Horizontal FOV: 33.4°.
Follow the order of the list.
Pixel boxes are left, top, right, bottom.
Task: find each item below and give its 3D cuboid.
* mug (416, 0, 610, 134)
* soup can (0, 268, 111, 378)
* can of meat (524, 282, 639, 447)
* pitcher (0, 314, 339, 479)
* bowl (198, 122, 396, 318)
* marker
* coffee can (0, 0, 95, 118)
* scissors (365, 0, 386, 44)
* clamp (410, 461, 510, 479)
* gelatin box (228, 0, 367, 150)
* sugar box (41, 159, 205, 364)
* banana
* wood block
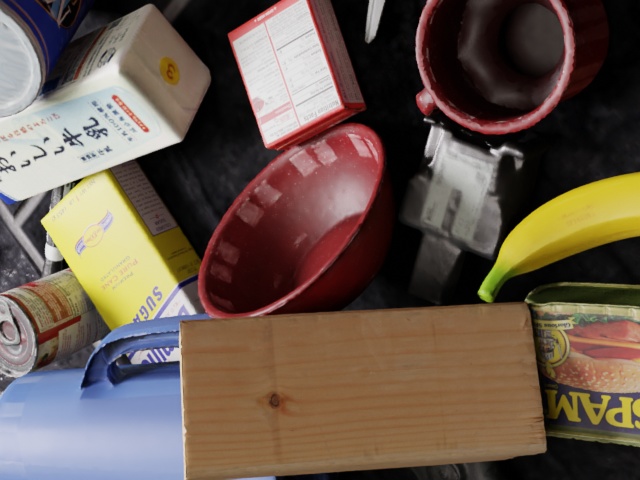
[{"bbox_3d":[0.106,-0.107,0.612,0.117,0.081,0.093,-37,83,36],"label":"mug"},{"bbox_3d":[-0.218,0.063,0.872,0.069,0.102,0.068,11,111,31],"label":"soup can"},{"bbox_3d":[0.174,0.072,0.640,0.102,0.057,0.084,1,103,33],"label":"can of meat"},{"bbox_3d":[-0.116,0.139,0.773,0.243,0.145,0.149,-3,75,19],"label":"pitcher"},{"bbox_3d":[-0.005,0.001,0.703,0.162,0.162,0.055,-24,127,37],"label":"bowl"},{"bbox_3d":[-0.220,-0.014,0.901,0.020,0.020,0.121,26,118,25],"label":"marker"},{"bbox_3d":[-0.219,-0.168,0.752,0.103,0.140,0.103,7,134,7],"label":"coffee can"},{"bbox_3d":[0.067,-0.219,0.644,0.096,0.016,0.202,9,110,32],"label":"scissors"},{"bbox_3d":[0.089,0.163,0.737,0.120,0.039,0.171,-31,80,33],"label":"clamp"},{"bbox_3d":[-0.015,-0.114,0.718,0.073,0.030,0.089,-24,82,37],"label":"gelatin box"},{"bbox_3d":[-0.139,0.031,0.844,0.093,0.048,0.176,-38,82,35],"label":"sugar box"},{"bbox_3d":[0.185,-0.009,0.604,0.198,0.037,0.069,-15,55,27],"label":"banana"},{"bbox_3d":[0.020,0.093,0.646,0.090,0.206,0.091,117,150,-74],"label":"wood block"}]
